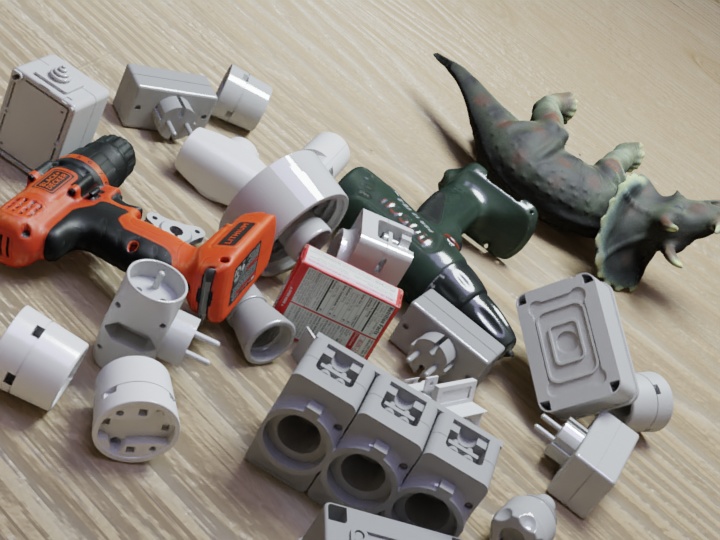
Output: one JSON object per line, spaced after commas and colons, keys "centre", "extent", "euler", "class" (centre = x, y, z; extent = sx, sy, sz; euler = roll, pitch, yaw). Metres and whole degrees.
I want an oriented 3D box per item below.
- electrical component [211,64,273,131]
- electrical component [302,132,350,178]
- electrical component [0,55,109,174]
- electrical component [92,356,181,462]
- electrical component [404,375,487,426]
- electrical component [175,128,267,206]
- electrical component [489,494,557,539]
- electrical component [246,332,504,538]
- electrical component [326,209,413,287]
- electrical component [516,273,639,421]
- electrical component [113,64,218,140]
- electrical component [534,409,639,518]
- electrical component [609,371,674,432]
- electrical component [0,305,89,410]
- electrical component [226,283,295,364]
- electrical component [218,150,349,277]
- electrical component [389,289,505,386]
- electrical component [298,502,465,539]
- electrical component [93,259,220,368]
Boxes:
{"centre": [-0.120, -0.172, 1.083], "extent": [0.047, 0.055, 0.055], "euler": [25, 32, -15], "class": "electrical component"}
{"centre": [-0.043, -0.102, 1.057], "extent": [0.043, 0.043, 0.081], "euler": [32, 32, 2], "class": "electrical component"}
{"centre": [-0.250, -0.129, 0.878], "extent": [0.062, 0.096, 0.061], "euler": [34, 32, 5], "class": "electrical component"}
{"centre": [-0.147, 0.089, 0.701], "extent": [0.055, 0.055, 0.047], "euler": [14, 32, -25], "class": "electrical component"}
{"centre": [0.055, 0.116, 0.813], "extent": [0.042, 0.081, 0.064], "euler": [-3, 22, -41], "class": "electrical component"}
{"centre": [-0.118, -0.098, 0.990], "extent": [0.077, 0.044, 0.079], "euler": [32, 32, 3], "class": "electrical component"}
{"centre": [0.125, 0.186, 0.795], "extent": [0.043, 0.043, 0.062], "euler": [41, 32, 16], "class": "electrical component"}
{"centre": [0.008, 0.126, 0.740], "extent": [0.150, 0.089, 0.061], "euler": [31, 32, 1], "class": "electrical component"}
{"centre": [0.000, 0.000, 0.907], "extent": [0.056, 0.089, 0.050], "euler": [23, 33, -12], "class": "electrical component"}
{"centre": [0.191, 0.068, 0.940], "extent": [0.057, 0.078, 0.113], "euler": [27, 48, -55], "class": "electrical component"}
{"centre": [-0.177, -0.148, 1.009], "extent": [0.083, 0.047, 0.075], "euler": [3, 41, -36], "class": "electrical component"}
{"centre": [0.178, 0.147, 0.887], "extent": [0.076, 0.047, 0.083], "euler": [37, 33, 11], "class": "electrical component"}
{"centre": [0.247, 0.120, 0.975], "extent": [0.047, 0.055, 0.055], "euler": [2, 42, -32], "class": "electrical component"}
{"centre": [-0.208, 0.058, 0.694], "extent": [0.047, 0.055, 0.055], "euler": [30, 32, -7], "class": "electrical component"}
{"centre": [-0.085, 0.036, 0.837], "extent": [0.044, 0.044, 0.065], "euler": [-3, 40, -41], "class": "electrical component"}
{"centre": [-0.058, -0.041, 0.906], "extent": [0.060, 0.108, 0.108], "euler": [48, 36, 15], "class": "electrical component"}
{"centre": [0.065, 0.069, 0.905], "extent": [0.083, 0.047, 0.076], "euler": [39, 34, 14], "class": "electrical component"}
{"centre": [0.017, 0.211, 0.661], "extent": [0.109, 0.056, 0.108], "euler": [19, 34, -17], "class": "electrical component"}
{"centre": [-0.137, 0.042, 0.750], "extent": [0.079, 0.077, 0.043], "euler": [26, 32, -8], "class": "electrical component"}
